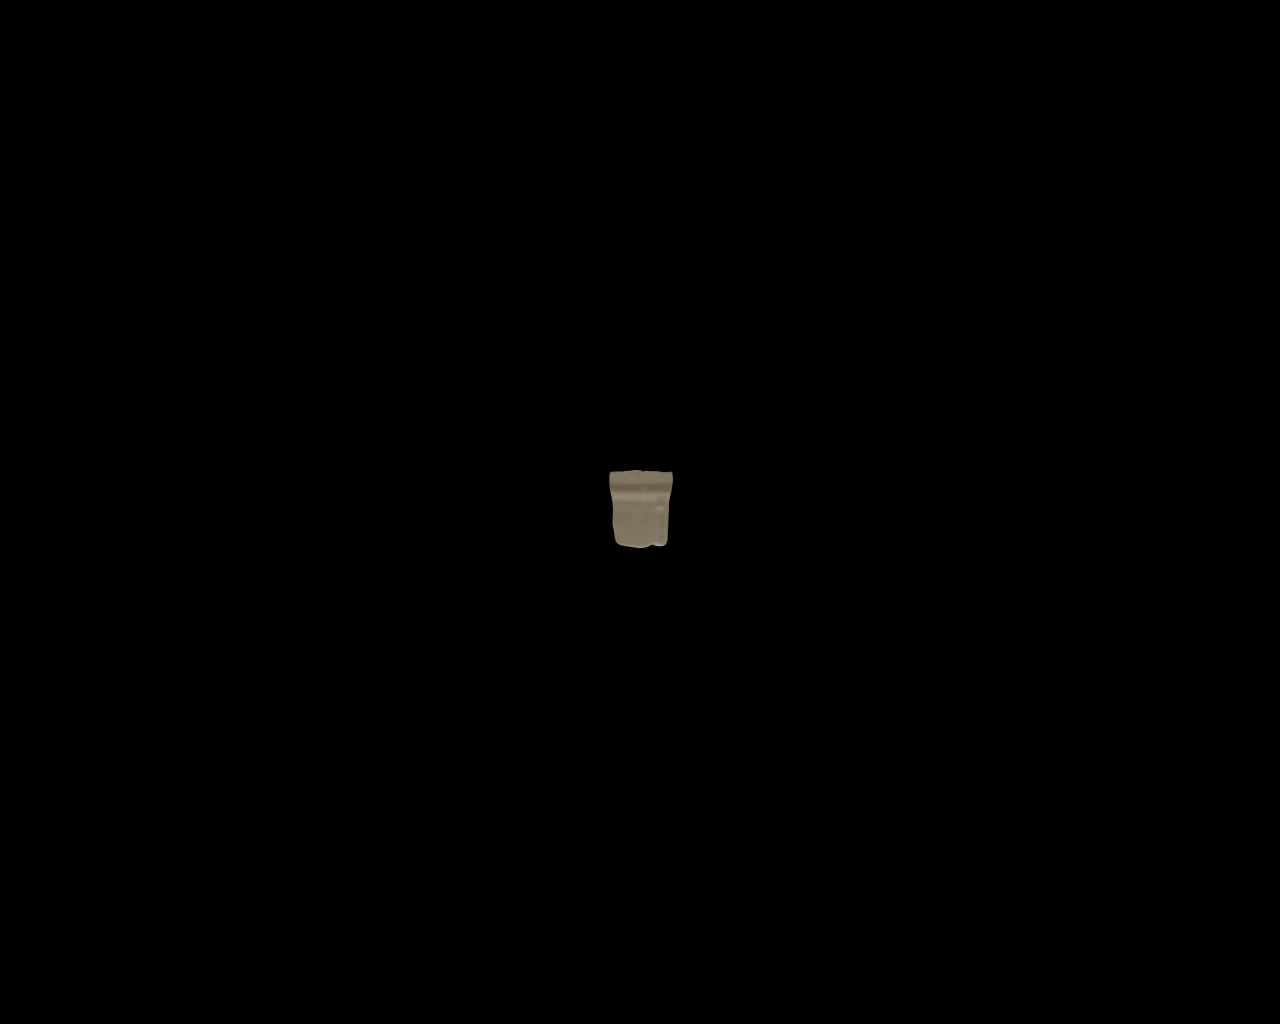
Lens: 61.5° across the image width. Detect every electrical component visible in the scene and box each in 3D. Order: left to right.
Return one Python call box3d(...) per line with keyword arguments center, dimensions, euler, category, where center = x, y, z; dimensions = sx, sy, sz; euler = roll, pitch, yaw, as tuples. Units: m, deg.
box3d(center=(0.001, -0.003, 0.650), dimensions=(0.040, 0.046, 0.040), euler=(0, 2, 0), category="electrical component")
